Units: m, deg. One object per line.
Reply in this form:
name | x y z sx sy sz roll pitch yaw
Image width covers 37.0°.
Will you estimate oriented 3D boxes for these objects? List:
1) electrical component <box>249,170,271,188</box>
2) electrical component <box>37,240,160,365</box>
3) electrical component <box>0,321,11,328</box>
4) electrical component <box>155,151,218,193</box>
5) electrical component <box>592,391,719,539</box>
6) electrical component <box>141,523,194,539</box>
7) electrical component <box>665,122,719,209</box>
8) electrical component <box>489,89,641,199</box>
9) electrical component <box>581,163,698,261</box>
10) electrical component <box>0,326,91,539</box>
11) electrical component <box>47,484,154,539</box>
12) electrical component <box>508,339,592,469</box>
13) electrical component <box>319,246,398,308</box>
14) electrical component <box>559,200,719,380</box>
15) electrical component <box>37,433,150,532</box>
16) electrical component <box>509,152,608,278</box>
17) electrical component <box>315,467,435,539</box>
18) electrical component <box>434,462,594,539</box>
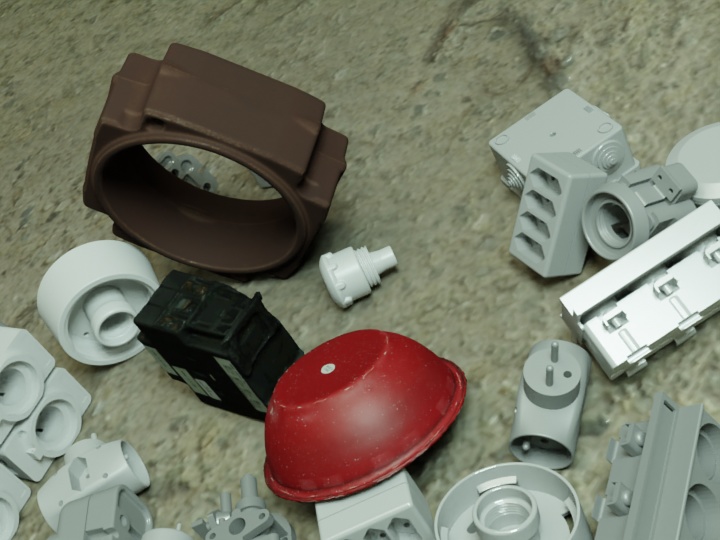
electrical component | -0.073 -0.122 1.046 0.077 0.065 0.047 -5 47 29
electrical component | -0.224 0.035 0.954 0.108 0.108 0.060 -37 46 -6
electrical component | -0.340 0.096 0.964 0.060 0.108 0.108 16 59 34
electrical component | -0.182 -0.080 1.070 0.058 0.078 0.057 -53 24 -23
electrical component | 0.174 0.144 0.621 0.063 0.079 0.121 -22 36 46
electrical component | -0.141 0.220 0.762 0.040 0.040 0.078 -15 43 19
electrical component | 0.269 -0.067 0.787 0.080 0.051 0.080 -17 42 16
electrical component | 0.165 -0.095 0.882 0.100 0.048 0.099 -35 39 -2
electrical component | 0.197 -0.038 0.769 0.057 0.078 0.058 -17 61 -31
electrical component | -0.314 0.150 0.891 0.060 0.105 0.186 3 51 35
electrical component | -0.193 0.213 0.791 0.059 0.053 0.095 -21 41 13
electrical component | 0.126 0.078 0.709 0.043 0.079 0.077 8 52 15
electrical component | 0.000 0.000 0.895 0.062 0.048 0.048 -24 40 -1
electrical component | 0.204 0.017 0.728 0.121 0.078 0.063 -33 69 -1
electrical component | -0.217 0.163 0.865 0.077 0.043 0.079 -32 40 0
electrical component | 0.164 -0.043 0.819 0.076 0.083 0.047 -6 29 -30
electrical component | 0.008 0.157 0.728 0.066 0.047 0.076 -26 35 8
electrical component | 0.095 0.170 0.665 0.099 0.064 0.099 -13 32 8
